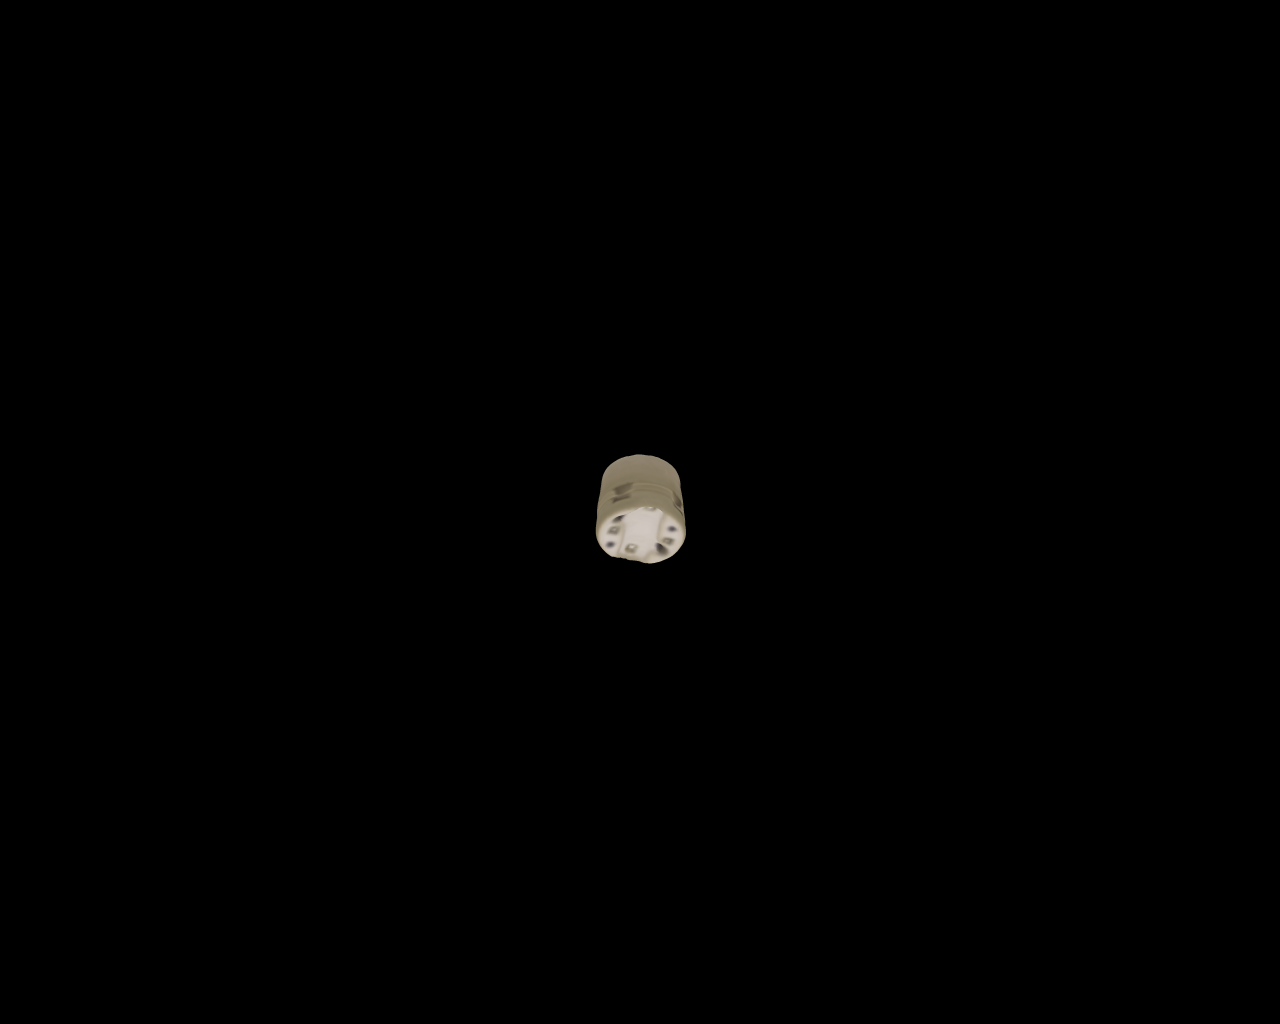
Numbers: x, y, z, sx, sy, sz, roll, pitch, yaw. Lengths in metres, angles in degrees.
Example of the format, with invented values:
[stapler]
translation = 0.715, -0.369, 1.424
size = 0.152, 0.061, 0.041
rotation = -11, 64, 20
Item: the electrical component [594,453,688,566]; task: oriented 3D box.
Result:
[electrical component]
translation = 0.001, -0.003, 0.650
size = 0.055, 0.047, 0.055
rotation = 0, -40, 0
